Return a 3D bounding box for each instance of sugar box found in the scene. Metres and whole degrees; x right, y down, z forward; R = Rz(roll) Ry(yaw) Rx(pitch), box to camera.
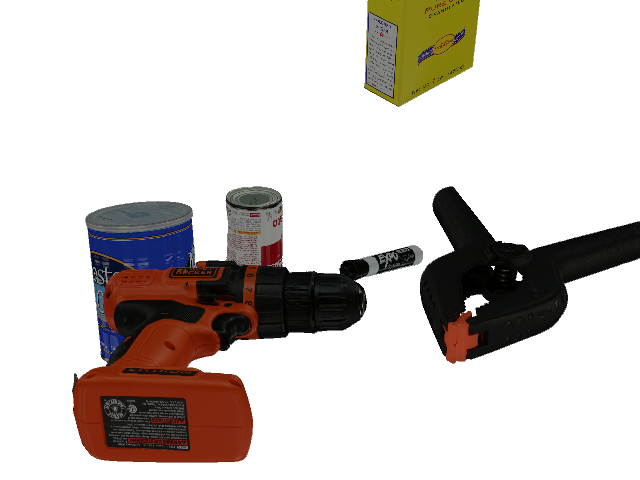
[{"bbox_3d":[0.081,-0.198,0.806,0.093,0.176,0.048,-32,52,-31],"label":"sugar box"}]

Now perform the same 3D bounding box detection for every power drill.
[{"bbox_3d":[-0.066,0.070,0.685,0.184,0.057,0.187,-2,21,7],"label":"power drill"}]

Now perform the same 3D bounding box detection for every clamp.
[{"bbox_3d":[0.117,0.017,0.721,0.165,0.036,0.209,14,30,29],"label":"clamp"}]

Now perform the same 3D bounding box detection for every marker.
[{"bbox_3d":[0.055,0.020,0.956,0.020,0.020,0.120,0,7,35],"label":"marker"}]

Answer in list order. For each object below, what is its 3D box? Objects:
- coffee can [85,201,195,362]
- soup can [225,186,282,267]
[{"bbox_3d":[-0.171,0.041,1.046,0.103,0.140,0.103,-3,15,1],"label":"coffee can"},{"bbox_3d":[-0.079,-0.006,1.260,0.068,0.102,0.068,1,25,-1],"label":"soup can"}]
